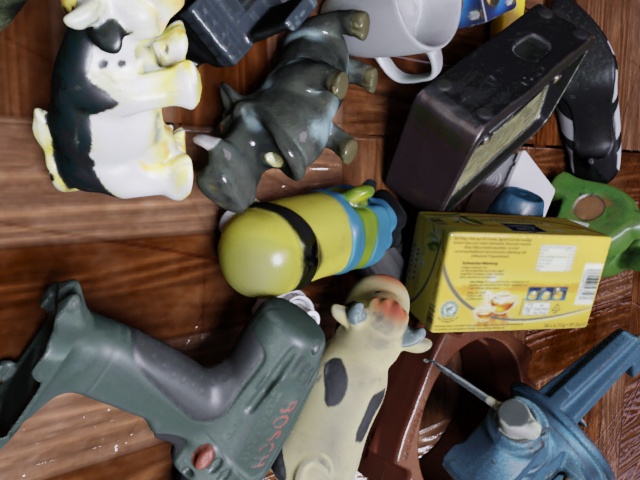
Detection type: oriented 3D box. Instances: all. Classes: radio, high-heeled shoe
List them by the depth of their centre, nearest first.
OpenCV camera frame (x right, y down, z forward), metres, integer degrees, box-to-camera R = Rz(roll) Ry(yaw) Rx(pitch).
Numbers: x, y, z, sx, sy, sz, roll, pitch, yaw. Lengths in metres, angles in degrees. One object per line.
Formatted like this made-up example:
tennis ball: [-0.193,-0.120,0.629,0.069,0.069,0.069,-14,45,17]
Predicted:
radio: [0.172,-0.130,0.538,0.229,0.073,0.131,-40,160,-28]
high-heeled shoe: [0.354,-0.192,0.720,0.145,0.086,0.248,-12,95,-59]

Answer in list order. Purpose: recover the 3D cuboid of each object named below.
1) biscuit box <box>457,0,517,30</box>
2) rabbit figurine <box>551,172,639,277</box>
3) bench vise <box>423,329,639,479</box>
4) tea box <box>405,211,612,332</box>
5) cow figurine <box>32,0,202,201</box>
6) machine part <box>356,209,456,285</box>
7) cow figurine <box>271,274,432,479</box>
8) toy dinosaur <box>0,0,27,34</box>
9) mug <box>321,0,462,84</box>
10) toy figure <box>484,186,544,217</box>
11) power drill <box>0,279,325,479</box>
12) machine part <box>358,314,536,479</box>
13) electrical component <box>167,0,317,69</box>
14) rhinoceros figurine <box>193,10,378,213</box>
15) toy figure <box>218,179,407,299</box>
biscuit box: [0.136,-0.318,0.533,0.063,0.059,0.202,-34,115,-29]
rabbit figurine: [0.387,-0.006,0.728,0.170,0.159,0.121,39,62,-50]
bench vise: [0.227,0.161,0.507,0.240,0.129,0.223,-39,127,-8]
tea box: [0.172,0.029,0.506,0.170,0.068,0.098,3,107,-16]
cow figurine: [-0.123,-0.099,0.320,0.098,0.068,0.167,-5,133,-19]
machine part: [0.099,0.013,0.555,0.139,0.039,0.084,-42,100,-27]
cow figurine: [0.021,0.118,0.449,0.085,0.127,0.195,26,77,-6]
toy dinosaur: [-0.146,-0.193,0.249,0.131,0.192,0.404,34,74,-33]
mug: [0.059,-0.186,0.460,0.081,0.107,0.109,-49,125,-22]
toy figure: [0.191,0.017,0.588,0.058,0.064,0.154,-27,139,-50]
power drill: [-0.114,0.127,0.368,0.207,0.086,0.232,30,102,-27]
machine part: [0.134,0.179,0.581,0.201,0.087,0.201,31,78,-36]
electrical component: [-0.059,-0.156,0.366,0.047,0.119,0.075,47,70,-33]
rhinoceros figurine: [-0.025,-0.103,0.409,0.073,0.112,0.190,73,37,-53]
toy figure: [-0.001,-0.005,0.449,0.180,0.089,0.082,-10,96,-34]
